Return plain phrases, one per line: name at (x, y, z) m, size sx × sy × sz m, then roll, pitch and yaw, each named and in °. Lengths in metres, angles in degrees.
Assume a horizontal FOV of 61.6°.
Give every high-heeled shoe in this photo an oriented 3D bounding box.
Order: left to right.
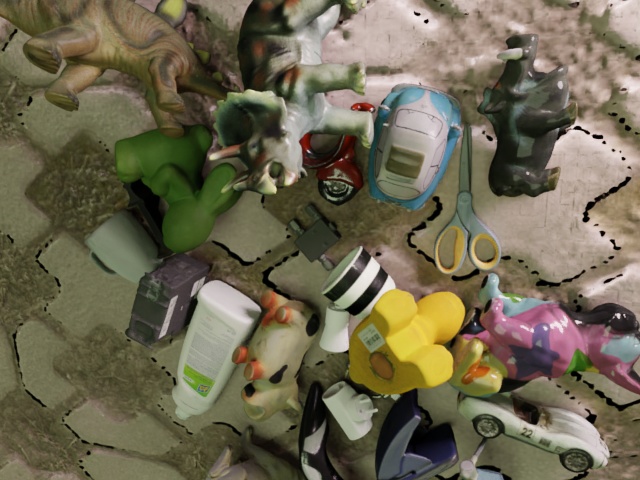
high-heeled shoe at (0.038, 0.352, 0.828) m, size 0.145 × 0.086 × 0.248 m, roll 5°, pitch 81°, yaw -5°

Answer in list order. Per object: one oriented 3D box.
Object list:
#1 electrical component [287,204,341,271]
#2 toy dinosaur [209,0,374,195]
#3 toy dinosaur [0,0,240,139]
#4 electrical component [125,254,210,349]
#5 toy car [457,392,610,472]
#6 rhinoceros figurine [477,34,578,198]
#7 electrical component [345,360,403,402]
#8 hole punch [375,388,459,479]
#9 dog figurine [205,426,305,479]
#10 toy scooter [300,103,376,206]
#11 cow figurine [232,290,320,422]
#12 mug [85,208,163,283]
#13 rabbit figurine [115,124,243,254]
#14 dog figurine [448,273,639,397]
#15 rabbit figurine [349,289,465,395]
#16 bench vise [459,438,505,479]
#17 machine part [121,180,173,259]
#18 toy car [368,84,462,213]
electrical component at (-0.002, -0.002, 0.779) m, size 0.063 × 0.021 × 0.094 m, roll -39°, pitch 91°, yaw 22°
toy dinosaur at (-0.037, -0.222, 0.640) m, size 0.192 × 0.131 × 0.404 m, roll -4°, pitch 73°, yaw 8°
toy dinosaur at (-0.293, -0.266, 0.689) m, size 0.471 × 0.198 × 0.105 m, roll 19°, pitch 150°, yaw -18°
electrical component at (-0.224, 0.085, 0.814) m, size 0.058 × 0.134 × 0.114 m, roll 28°, pitch 110°, yaw 9°
toy car at (0.287, 0.248, 0.729) m, size 0.202 × 0.073 × 0.056 m, roll 18°, pitch 111°, yaw 12°
rhinoceros figurine at (0.245, -0.144, 0.639) m, size 0.112 × 0.073 × 0.190 m, roll 9°, pitch 110°, yaw 27°
electrical component at (0.085, 0.192, 0.798) m, size 0.102 × 0.045 × 0.078 m, roll 34°, pitch 84°, yaw 3°
hole punch at (0.122, 0.284, 0.766) m, size 0.116 × 0.142 × 0.092 m, roll -36°, pitch 94°, yaw 9°
dog figurine at (-0.080, 0.410, 0.846) m, size 0.191 × 0.172 × 0.121 m, roll 25°, pitch 122°, yaw 17°
toy scooter at (-0.003, -0.145, 0.713) m, size 0.184 × 0.075 × 0.135 m, roll 35°, pitch 111°, yaw 3°
cow figurine at (-0.061, 0.183, 0.809) m, size 0.086 × 0.127 × 0.194 m, roll 33°, pitch 100°, yaw 53°
mug at (-0.313, 0.022, 0.856) m, size 0.109 × 0.081 × 0.107 m, roll -39°, pitch 99°, yaw 19°
rabbit figurine at (-0.190, -0.069, 0.773) m, size 0.159 × 0.121 × 0.170 m, roll -15°, pitch 85°, yaw -1°
dog figurine at (0.293, 0.148, 0.685) m, size 0.219 × 0.108 × 0.191 m, roll 24°, pitch 110°, yaw 7°
rabbit figurine at (0.126, 0.133, 0.707) m, size 0.122 × 0.173 × 0.162 m, roll 46°, pitch 138°, yaw 18°
bench vise at (0.248, 0.395, 0.750) m, size 0.224 × 0.129 × 0.240 m, roll 2°, pitch 124°, yaw 35°
machine part at (-0.261, -0.040, 0.829) m, size 0.039 × 0.084 × 0.138 m, roll -22°, pitch 107°, yaw -2°
toy car at (0.109, -0.110, 0.669) m, size 0.109 × 0.103 × 0.161 m, roll 20°, pitch 109°, yaw 9°
